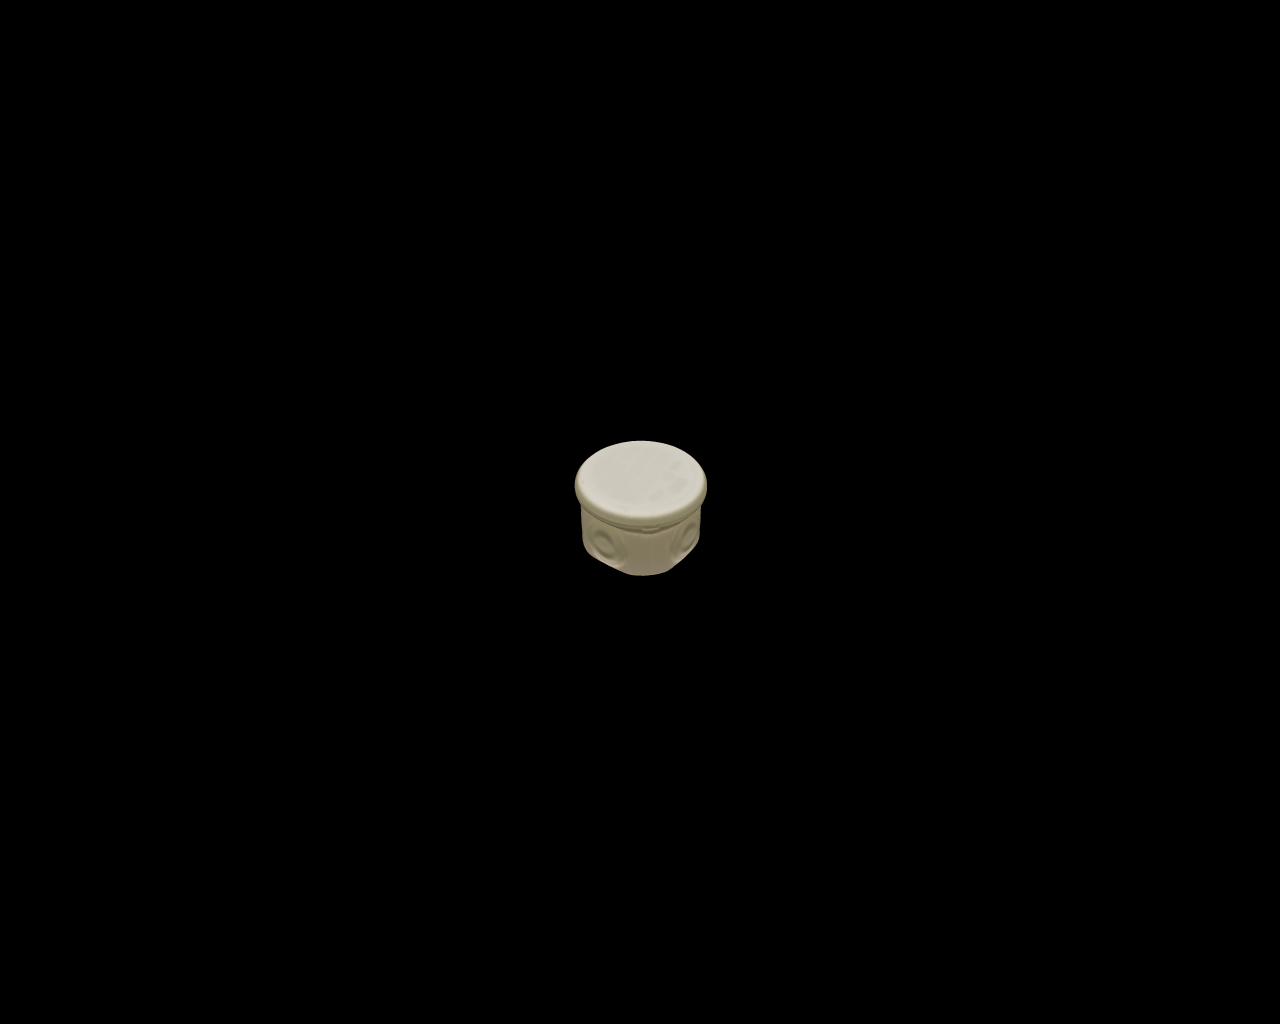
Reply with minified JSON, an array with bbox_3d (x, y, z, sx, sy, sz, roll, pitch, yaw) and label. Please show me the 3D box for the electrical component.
[{"bbox_3d":[0.001,-0.003,0.650,0.080,0.050,0.080,0,39,0],"label":"electrical component"}]
